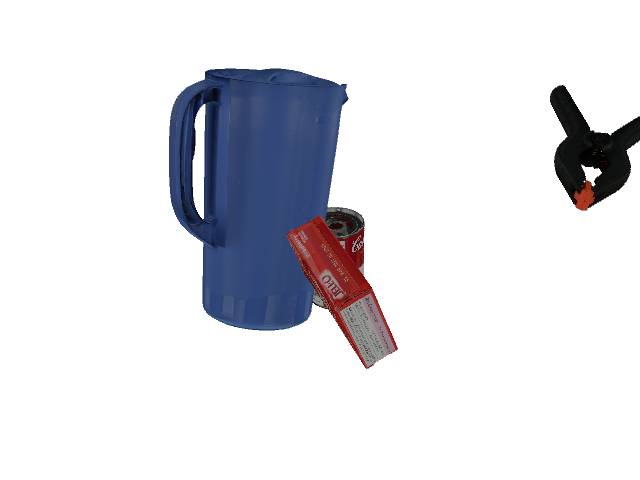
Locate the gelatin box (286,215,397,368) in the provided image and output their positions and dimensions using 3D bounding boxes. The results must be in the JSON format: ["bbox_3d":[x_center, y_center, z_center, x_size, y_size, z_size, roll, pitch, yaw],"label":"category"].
[{"bbox_3d":[0.015,0.036,0.724,0.030,0.073,0.089,-32,-36,-3],"label":"gelatin box"}]

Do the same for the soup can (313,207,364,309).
[{"bbox_3d":[0.017,0.022,1.245,0.068,0.102,0.068,-1,31,0],"label":"soup can"}]

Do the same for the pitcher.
[{"bbox_3d":[-0.061,-0.042,1.018,0.149,0.243,0.145,7,13,5],"label":"pitcher"}]

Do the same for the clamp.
[{"bbox_3d":[0.286,-0.104,1.143,0.120,0.039,0.171,19,48,19],"label":"clamp"}]
